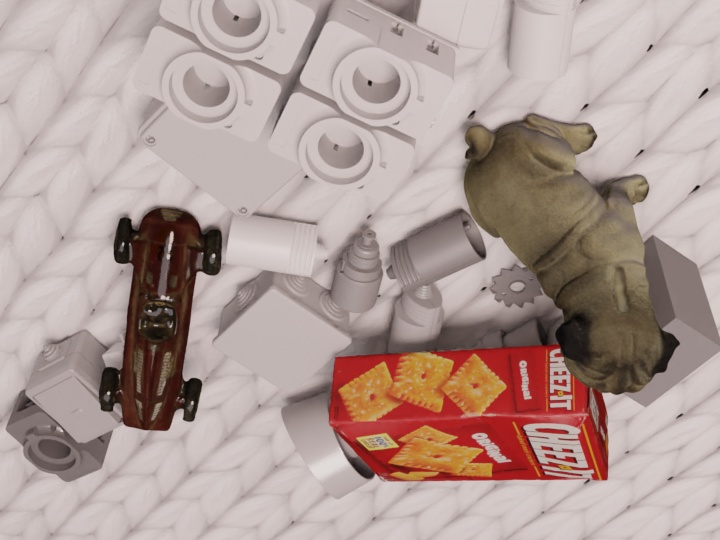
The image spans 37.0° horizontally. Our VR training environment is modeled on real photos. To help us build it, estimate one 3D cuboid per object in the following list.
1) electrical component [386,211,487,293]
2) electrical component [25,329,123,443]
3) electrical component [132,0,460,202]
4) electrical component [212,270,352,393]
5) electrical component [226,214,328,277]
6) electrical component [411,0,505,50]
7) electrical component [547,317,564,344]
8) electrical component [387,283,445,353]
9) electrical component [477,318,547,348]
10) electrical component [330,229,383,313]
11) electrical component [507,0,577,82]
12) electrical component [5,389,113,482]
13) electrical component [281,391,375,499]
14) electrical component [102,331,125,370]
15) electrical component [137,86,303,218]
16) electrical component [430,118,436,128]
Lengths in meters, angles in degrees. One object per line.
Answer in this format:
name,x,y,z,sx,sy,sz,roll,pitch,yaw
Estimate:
electrical component,0.058,-0.012,0.884,0.081,0.043,0.043,-25,123,21
electrical component,-0.258,0.106,0.987,0.062,0.061,0.096,-27,123,22
electrical component,-0.042,-0.131,0.706,0.186,0.060,0.105,24,124,-10
electrical component,-0.066,0.048,0.937,0.100,0.048,0.100,35,122,-23
electrical component,-0.067,-0.020,0.886,0.081,0.043,0.043,9,129,-4
electrical component,0.070,-0.194,0.726,0.061,0.061,0.096,9,129,-4
electrical component,0.195,0.071,0.944,0.048,0.048,0.062,-20,131,18
electrical component,0.050,0.042,0.928,0.043,0.043,0.081,7,129,-2
electrical component,0.137,0.071,0.946,0.055,0.045,0.045,-20,125,18
electrical component,0.000,0.000,0.899,0.040,0.040,0.078,11,128,-5
electrical component,0.128,-0.177,0.748,0.043,0.043,0.081,2,129,2
electrical component,-0.288,0.157,1.032,0.050,0.055,0.089,-24,123,21
electrical component,-0.029,0.162,0.998,0.064,0.099,0.099,-27,123,15
electrical component,-0.194,0.085,0.973,0.055,0.048,0.066,-15,102,12
electrical component,-0.090,-0.111,0.806,0.109,0.056,0.109,38,121,-24
electrical component,0.019,-0.124,0.799,0.078,0.040,0.040,19,127,-12
